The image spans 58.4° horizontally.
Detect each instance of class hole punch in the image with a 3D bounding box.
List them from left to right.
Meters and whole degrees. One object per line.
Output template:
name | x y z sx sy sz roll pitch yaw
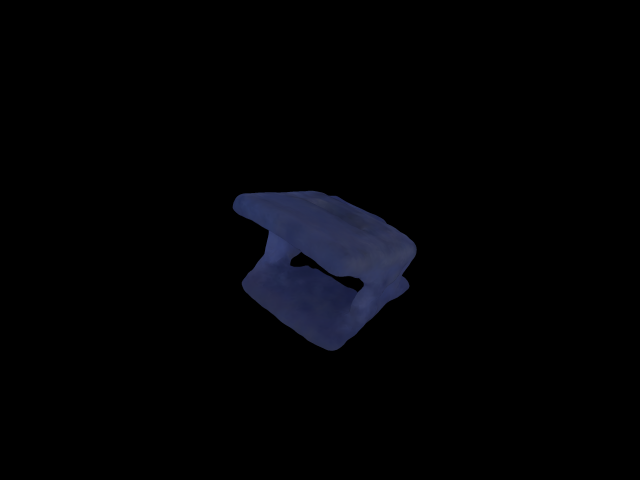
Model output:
hole punch | 0.004 0.001 0.400 0.108 0.091 0.101 31 49 31
